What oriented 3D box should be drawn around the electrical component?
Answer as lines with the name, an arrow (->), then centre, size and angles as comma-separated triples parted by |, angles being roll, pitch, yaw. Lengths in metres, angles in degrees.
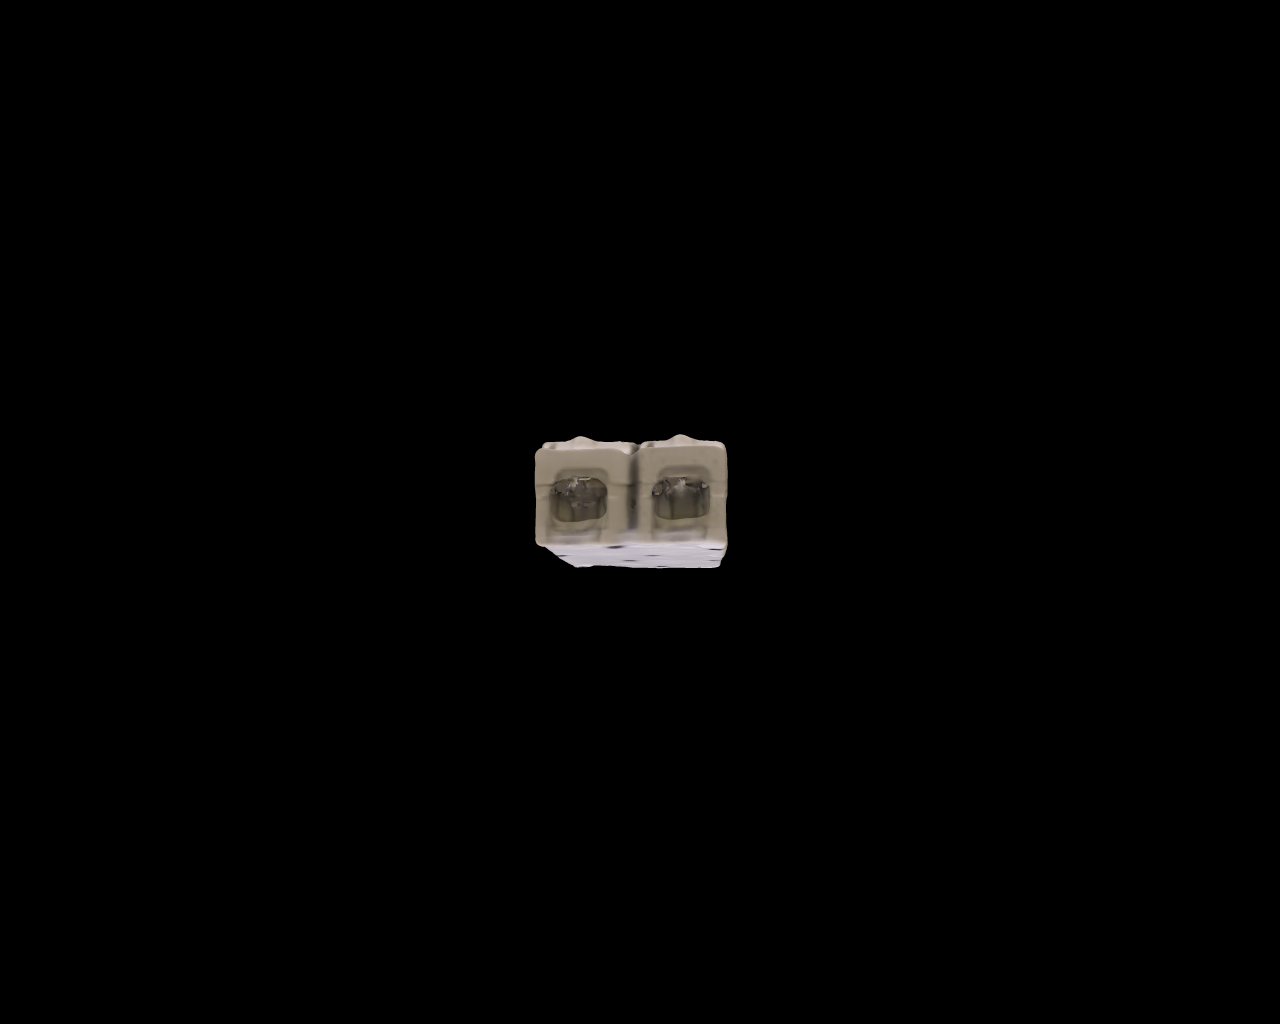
electrical component -> 0.001, -0.003, 0.650 | 0.105, 0.060, 0.186 | 0, -7, 4
